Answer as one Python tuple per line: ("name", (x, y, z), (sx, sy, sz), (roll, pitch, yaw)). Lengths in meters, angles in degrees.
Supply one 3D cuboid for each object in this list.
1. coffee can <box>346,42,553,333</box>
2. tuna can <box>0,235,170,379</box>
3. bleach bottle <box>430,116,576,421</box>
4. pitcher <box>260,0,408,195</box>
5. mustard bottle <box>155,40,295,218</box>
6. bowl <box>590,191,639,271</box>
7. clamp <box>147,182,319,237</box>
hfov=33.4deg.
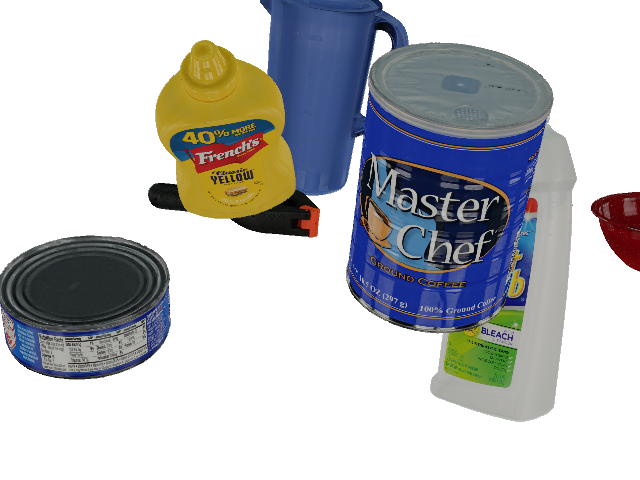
("coffee can", (0.072, -0.031, 0.631), (0.103, 0.140, 0.103), (4, 35, -3))
("tuna can", (-0.120, 0.033, 0.547), (0.086, 0.034, 0.086), (1, 31, -1))
("bleach bottle", (0.149, 0.011, 0.852), (0.103, 0.251, 0.067), (13, 14, 41))
("pitcher", (0.004, -0.180, 1.299), (0.144, 0.243, 0.149), (-5, 28, -25))
("mustard bottle", (-0.073, -0.086, 0.809), (0.096, 0.058, 0.191), (-8, -28, 0))
("bowl", (0.346, -0.003, 1.046), (0.162, 0.055, 0.162), (0, 17, 0))
("clamp", (-0.080, -0.037, 1.031), (0.120, 0.039, 0.172), (-25, 33, -38))
